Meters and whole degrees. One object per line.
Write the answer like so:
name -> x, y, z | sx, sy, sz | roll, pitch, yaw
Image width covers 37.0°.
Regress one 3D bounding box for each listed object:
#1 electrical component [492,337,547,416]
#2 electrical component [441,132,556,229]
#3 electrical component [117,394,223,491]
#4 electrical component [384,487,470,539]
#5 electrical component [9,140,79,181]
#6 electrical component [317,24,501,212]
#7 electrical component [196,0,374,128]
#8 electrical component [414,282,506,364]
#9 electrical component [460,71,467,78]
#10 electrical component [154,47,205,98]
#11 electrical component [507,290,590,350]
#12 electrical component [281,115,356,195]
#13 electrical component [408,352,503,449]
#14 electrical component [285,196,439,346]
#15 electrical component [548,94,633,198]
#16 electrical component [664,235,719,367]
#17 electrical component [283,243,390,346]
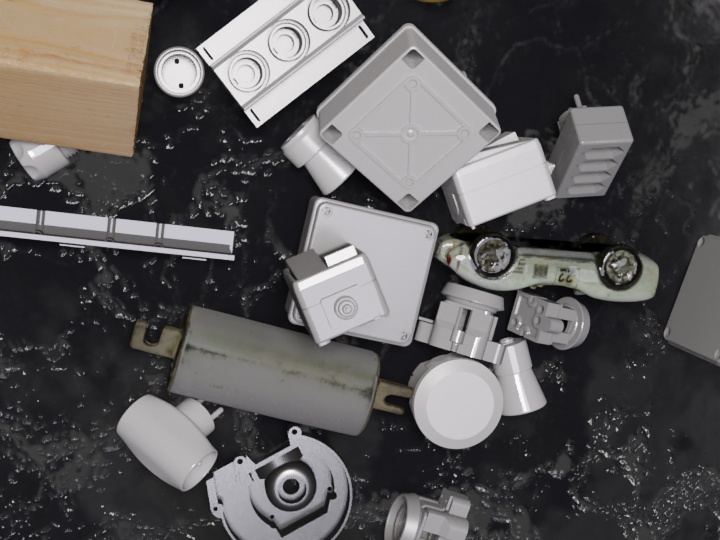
electrical component -> 0.139, 0.093, 0.968 | 0.044, 0.044, 0.065 | -15, 96, -7
electrical component -> 0.121, -0.082, 0.928 | 0.096, 0.062, 0.061 | -21, 101, -6
electrical component -> -0.151, 0.136, 0.916 | 0.077, 0.043, 0.079 | 37, 52, 17
electrical component -> 0.058, 0.233, 0.966 | 0.057, 0.058, 0.078 | 19, 95, -14
electrical component -> -0.248, -0.104, 0.871 | 0.062, 0.043, 0.043 | -32, 102, -5
electrical component -> 0.039, -0.122, 0.873 | 0.109, 0.056, 0.109 | -41, 116, 21
electrical component -> -0.062, -0.185, 0.881 | 0.121, 0.063, 0.078 | -38, 103, -3
electrical component -> 0.093, 0.044, 0.942 | 0.078, 0.058, 0.057 | 16, 89, 14
electrical component -> 0.060, -0.158, 0.916 | 0.062, 0.043, 0.043 | -7, 99, -10
electrical component -> -0.148, -0.161, 0.878 | 0.040, 0.046, 0.040 | -1, 98, -10
electrical component -> 0.170, 0.045, 0.957 | 0.055, 0.066, 0.048 | 11, 97, -31
electrical component -> -0.033, -0.098, 0.908 | 0.045, 0.045, 0.055 | -46, 102, -1
electrical component -> 0.083, 0.114, 0.955 | 0.080, 0.051, 0.080 | -1, 98, -9
electrical component -> 0.000, 0.000, 0.922 | 0.109, 0.056, 0.108 | 12, 96, -11
electrical component -> 0.194, -0.117, 0.935 | 0.047, 0.083, 0.075 | -4, 61, -9
electrical component -> 0.335, 0.031, 0.958 | 0.056, 0.109, 0.108 | 18, 95, -15
electrical component -> -0.020, 0.015, 0.840 | 0.062, 0.096, 0.061 | -23, 101, -6
